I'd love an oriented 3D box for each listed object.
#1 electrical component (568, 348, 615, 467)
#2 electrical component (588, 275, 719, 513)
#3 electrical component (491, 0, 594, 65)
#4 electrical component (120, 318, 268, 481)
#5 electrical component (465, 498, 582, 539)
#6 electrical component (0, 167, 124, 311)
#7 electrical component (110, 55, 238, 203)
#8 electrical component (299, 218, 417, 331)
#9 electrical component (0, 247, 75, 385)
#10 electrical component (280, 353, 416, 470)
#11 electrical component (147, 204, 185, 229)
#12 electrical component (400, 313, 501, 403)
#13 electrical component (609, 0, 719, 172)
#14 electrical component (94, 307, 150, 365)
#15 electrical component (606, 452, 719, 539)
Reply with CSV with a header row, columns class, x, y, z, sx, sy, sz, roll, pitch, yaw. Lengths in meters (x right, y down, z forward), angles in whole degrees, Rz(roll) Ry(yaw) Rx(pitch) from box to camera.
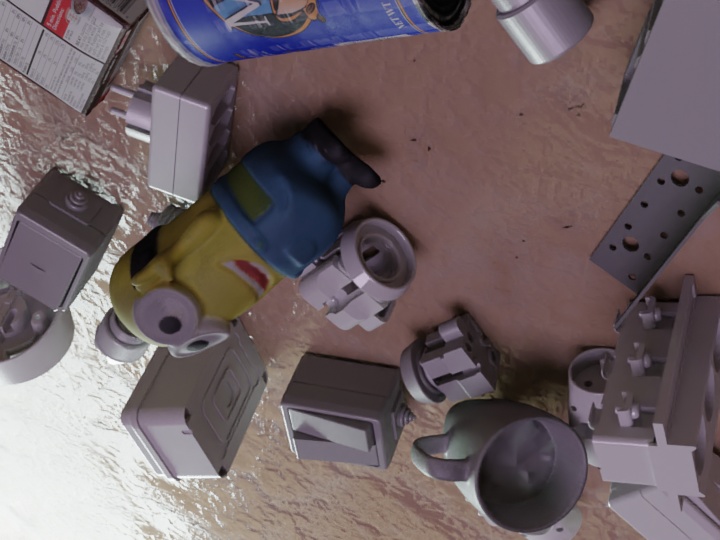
class,x,y,z,sx,sy,sz,roll,pitch,yaw
electrical component,0.185,0.096,0.733,0.079,0.043,0.077,3,132,21
electrical component,0.183,0.073,0.655,0.063,0.121,0.078,0,131,27
electrical component,0.086,-0.142,0.551,0.040,0.040,0.078,-24,119,39
electrical component,-0.124,0.096,0.820,0.057,0.113,0.078,-6,129,24
electrical component,0.120,0.179,0.841,0.079,0.044,0.077,-20,121,37
electrical component,-0.221,-0.023,0.787,0.062,0.061,0.096,32,136,-7
electrical component,-0.124,-0.097,0.683,0.076,0.047,0.083,20,136,5
electrical component,0.000,0.000,0.714,0.078,0.058,0.057,41,137,-16
electrical component,-0.276,0.038,0.848,0.099,0.099,0.064,10,141,15
electrical component,-0.006,0.111,0.820,0.096,0.061,0.061,8,134,18
electrical component,-0.110,-0.022,0.752,0.081,0.043,0.043,22,136,4
electrical component,0.062,0.066,0.758,0.055,0.048,0.066,-24,119,30
electrical component,0.187,-0.124,0.507,0.089,0.061,0.150,19,136,7
electrical component,-0.181,0.045,0.847,0.043,0.043,0.062,33,135,-8
electrical component,0.231,0.161,0.760,0.096,0.061,0.061,41,134,-16
